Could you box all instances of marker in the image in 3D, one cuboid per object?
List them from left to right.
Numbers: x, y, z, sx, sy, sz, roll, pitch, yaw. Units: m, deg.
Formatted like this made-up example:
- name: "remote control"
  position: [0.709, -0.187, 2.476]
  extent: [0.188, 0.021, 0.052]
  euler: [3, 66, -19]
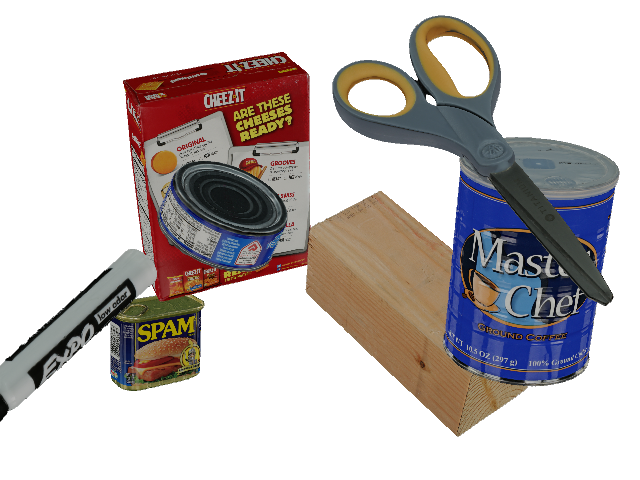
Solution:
- name: "marker"
  position: [-0.114, 0.045, 0.449]
  extent: [0.020, 0.020, 0.121]
  euler: [0, 34, 41]

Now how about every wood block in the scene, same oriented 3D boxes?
- name: "wood block"
  position: [0.086, 0.060, 0.946]
  extent: [0.090, 0.091, 0.206]
  euler: [-28, 53, -28]

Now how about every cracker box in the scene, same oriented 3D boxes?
- name: "cracker box"
  position: [-0.095, -0.061, 1.031]
  extent: [0.164, 0.214, 0.072]
  euler: [-14, 34, -19]

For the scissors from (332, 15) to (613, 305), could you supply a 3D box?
- name: "scissors"
  position: [0.062, -0.039, 0.509]
  extent: [0.096, 0.202, 0.016]
  euler: [-12, -42, 3]

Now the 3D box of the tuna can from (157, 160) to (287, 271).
- name: "tuna can"
  position: [-0.066, -0.018, 0.736]
  extent: [0.086, 0.034, 0.086]
  euler: [20, 30, -12]

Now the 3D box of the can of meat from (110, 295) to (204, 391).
- name: "can of meat"
  position: [-0.177, 0.109, 1.151]
  extent: [0.101, 0.084, 0.058]
  euler: [-8, 19, -36]

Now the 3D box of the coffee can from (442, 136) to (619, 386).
- name: "coffee can"
  position: [0.140, 0.012, 0.723]
  extent: [0.103, 0.140, 0.103]
  euler: [2, 24, -1]
